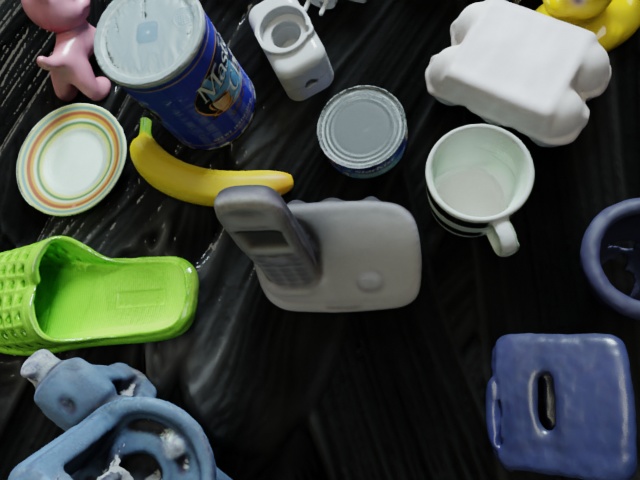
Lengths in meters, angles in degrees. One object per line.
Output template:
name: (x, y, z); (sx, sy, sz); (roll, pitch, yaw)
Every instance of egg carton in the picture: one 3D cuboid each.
egg carton: (0.178, -0.151, 0.519); (0.150, 0.069, 0.107); (28, 83, 18)

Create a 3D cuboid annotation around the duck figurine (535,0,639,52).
duck figurine: (0.243, -0.215, 0.512); (0.104, 0.086, 0.077); (-12, 74, 10)

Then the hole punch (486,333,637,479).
hole punch: (0.179, 0.127, 0.437); (0.101, 0.091, 0.109); (-1, 76, 13)

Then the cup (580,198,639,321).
cup: (0.252, 0.012, 0.448); (0.091, 0.095, 0.118); (40, 87, 19)

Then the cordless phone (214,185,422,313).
cordless phone: (0.004, 0.002, 0.458); (0.147, 0.185, 0.094); (-5, 75, 11)

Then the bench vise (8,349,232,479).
bench vise: (-0.179, 0.168, 0.438); (0.207, 0.220, 0.121); (18, 81, 16)

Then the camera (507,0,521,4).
camera: (0.151, -0.319, 0.551); (0.136, 0.101, 0.143); (15, 80, 16)

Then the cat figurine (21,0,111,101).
cat figurine: (-0.280, -0.230, 0.616); (0.067, 0.118, 0.128); (-3, 75, 12)
